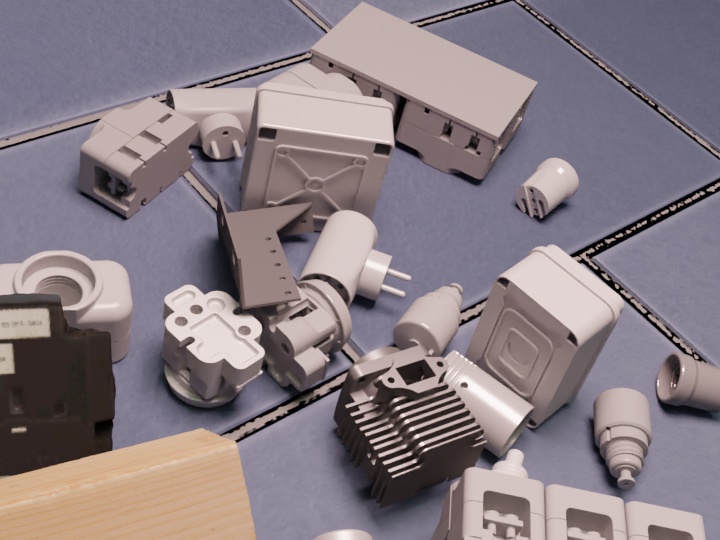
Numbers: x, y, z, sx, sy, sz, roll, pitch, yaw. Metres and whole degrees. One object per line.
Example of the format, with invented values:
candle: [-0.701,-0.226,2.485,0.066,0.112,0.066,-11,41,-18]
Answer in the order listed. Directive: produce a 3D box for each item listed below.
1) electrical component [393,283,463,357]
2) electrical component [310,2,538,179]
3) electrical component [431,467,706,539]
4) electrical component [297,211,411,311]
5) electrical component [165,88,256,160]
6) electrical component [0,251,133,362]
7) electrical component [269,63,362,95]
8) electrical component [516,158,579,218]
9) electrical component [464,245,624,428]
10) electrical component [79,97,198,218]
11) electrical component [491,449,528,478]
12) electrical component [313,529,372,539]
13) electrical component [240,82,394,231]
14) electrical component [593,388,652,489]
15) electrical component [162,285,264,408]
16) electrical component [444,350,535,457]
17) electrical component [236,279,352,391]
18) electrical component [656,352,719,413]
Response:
electrical component: [0.056,0.036,0.812,0.040,0.040,0.078,29,45,12]
electrical component: [0.054,-0.165,0.997,0.186,0.060,0.105,27,45,11]
electrical component: [0.124,0.177,0.657,0.150,0.089,0.061,13,44,-4]
electrical component: [0.000,0.000,0.829,0.079,0.043,0.077,20,44,3]
electrical component: [-0.120,-0.121,0.913,0.077,0.043,0.079,-5,49,-21]
electrical component: [-0.205,0.027,0.729,0.095,0.059,0.053,-2,47,-19]
electrical component: [-0.034,-0.136,0.947,0.095,0.053,0.059,35,47,18]
electrical component: [0.165,-0.072,0.954,0.040,0.040,0.046,37,53,19]
electrical component: [0.130,0.047,0.772,0.057,0.113,0.078,-31,61,-34]
electrical component: [-0.181,-0.093,0.862,0.056,0.050,0.089,29,45,13]
electrical component: [0.098,0.146,0.721,0.035,0.035,0.061,22,42,5]
electrical component: [-0.009,0.185,0.646,0.040,0.040,0.046,1,53,-16]
electrical component: [-0.036,-0.086,0.858,0.109,0.108,0.056,7,48,-10]
electrical component: [0.188,0.120,0.768,0.040,0.040,0.078,14,44,-3]
electrical component: [-0.102,0.056,0.732,0.078,0.057,0.058,40,48,22]
electrical component: [0.078,0.091,0.762,0.081,0.043,0.043,35,47,18]
electrical component: [-0.043,0.042,0.765,0.057,0.058,0.078,-30,61,-34]
electrical component: [0.257,0.087,0.823,0.046,0.040,0.040,15,44,-9]
